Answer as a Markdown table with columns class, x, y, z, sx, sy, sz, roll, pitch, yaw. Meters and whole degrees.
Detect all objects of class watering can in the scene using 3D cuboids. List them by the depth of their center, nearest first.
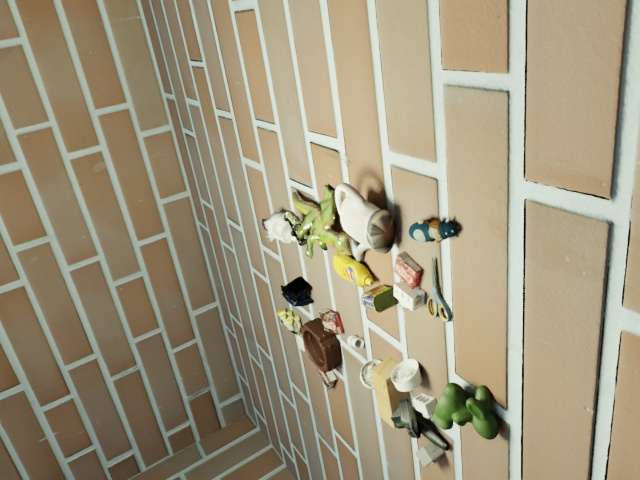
| class | x | y | z | sx | sy | sz | roll | pitch | yaw |
| --- | --- | --- | --- | --- | --- | --- | --- | --- | --- |
| watering can | 0.144 | -0.026 | 1.595 | 0.227 | 0.105 | 0.340 | 34 | 153 | 46 |

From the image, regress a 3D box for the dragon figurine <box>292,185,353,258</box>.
| class | x | y | z | sx | sy | sz | roll | pitch | yaw |
| --- | --- | --- | --- | --- | --- | --- | --- | --- | --- |
| dragon figurine | 0.006 | -0.093 | 1.844 | 0.238 | 0.122 | 0.418 | -56 | 48 | 39 |

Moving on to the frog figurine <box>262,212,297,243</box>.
| class | x | y | z | sx | sy | sz | roll | pitch | yaw |
| --- | --- | --- | --- | --- | --- | --- | --- | --- | --- |
| frog figurine | -0.148 | -0.052 | 2.178 | 0.159 | 0.124 | 0.136 | 2 | 106 | 24 |
